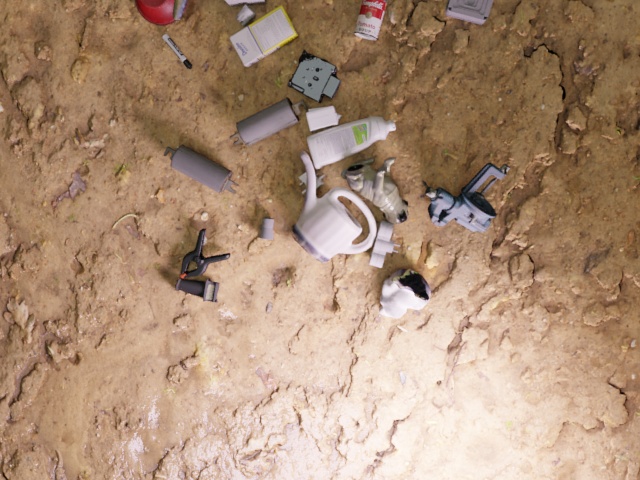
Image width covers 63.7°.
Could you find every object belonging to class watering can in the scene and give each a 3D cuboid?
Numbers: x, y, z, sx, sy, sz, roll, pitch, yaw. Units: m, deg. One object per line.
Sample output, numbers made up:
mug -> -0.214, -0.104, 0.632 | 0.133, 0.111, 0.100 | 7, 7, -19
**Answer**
watering can -> 0.005, -0.075, 1.481 | 0.223, 0.105, 0.345 | -42, 106, 11

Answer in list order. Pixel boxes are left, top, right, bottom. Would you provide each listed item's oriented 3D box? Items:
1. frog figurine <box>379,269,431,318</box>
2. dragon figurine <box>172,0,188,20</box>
frog figurine -> 0.245, 0.166, 1.521 | 0.137, 0.126, 0.156 | 18, 137, -6
dragon figurine -> -0.388, -0.840, 1.422 | 0.244, 0.122, 0.409 | 32, 93, 9
